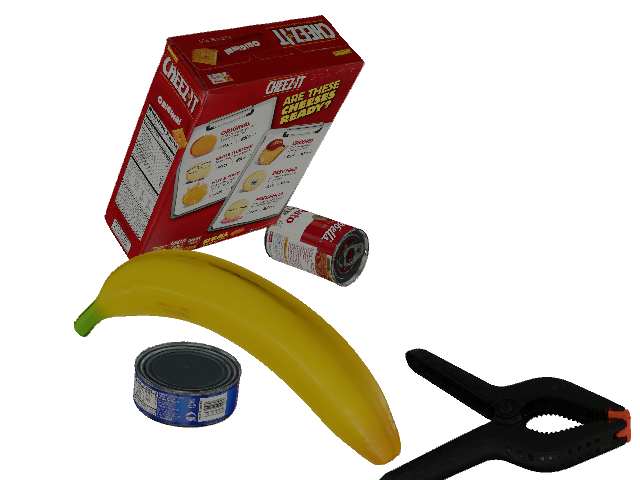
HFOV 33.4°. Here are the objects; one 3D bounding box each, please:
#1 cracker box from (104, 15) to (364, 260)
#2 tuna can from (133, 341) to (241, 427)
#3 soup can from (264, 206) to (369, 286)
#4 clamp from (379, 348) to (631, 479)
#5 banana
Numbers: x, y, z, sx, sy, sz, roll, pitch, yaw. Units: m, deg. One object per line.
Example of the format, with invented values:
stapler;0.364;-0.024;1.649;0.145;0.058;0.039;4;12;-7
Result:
cracker box;-0.079;-0.084;0.910;0.163;0.072;0.214;-18;-29;-39
tuna can;-0.108;0.116;0.861;0.086;0.034;0.086;7;21;-3
soup can;-0.005;0.005;1.218;0.102;0.068;0.068;20;11;34
clamp;0.153;0.162;0.908;0.210;0.036;0.164;3;41;22
banana;-0.040;0.049;0.560;0.198;0.070;0.037;21;26;21
